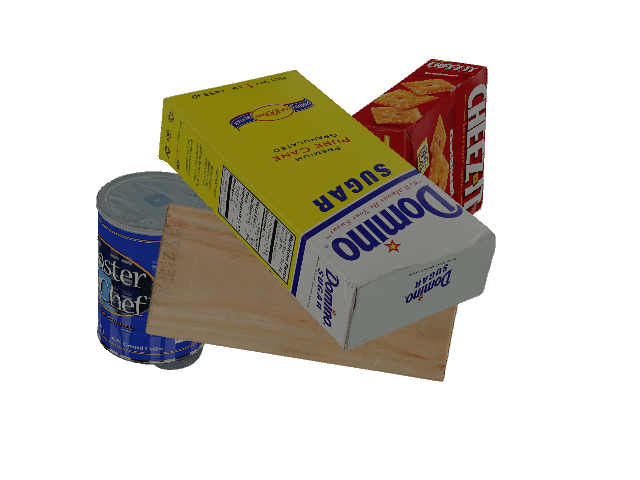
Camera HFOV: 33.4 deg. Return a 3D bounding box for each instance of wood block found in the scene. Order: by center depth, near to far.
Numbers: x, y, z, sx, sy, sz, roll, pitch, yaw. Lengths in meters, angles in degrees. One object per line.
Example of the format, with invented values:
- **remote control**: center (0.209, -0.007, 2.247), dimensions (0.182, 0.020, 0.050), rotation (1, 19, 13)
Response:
- **wood block**: center (-0.015, 0.035, 0.760), dimensions (0.206, 0.090, 0.091), rotation (10, 0, -9)

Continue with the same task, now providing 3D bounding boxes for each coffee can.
- **coffee can**: center (-0.147, 0.024, 0.947), dimensions (0.102, 0.140, 0.103), rotation (5, 31, -3)

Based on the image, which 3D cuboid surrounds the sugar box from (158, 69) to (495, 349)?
- **sugar box**: center (-0.001, -0.025, 0.556), dimensions (0.093, 0.048, 0.176), rotation (-19, 44, -33)

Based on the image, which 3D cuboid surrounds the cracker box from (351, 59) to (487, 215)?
- **cracker box**: center (0.097, -0.069, 1.043), dimensions (0.072, 0.164, 0.213), rotation (12, 29, 26)

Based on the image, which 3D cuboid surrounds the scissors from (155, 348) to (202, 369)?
- **scissors**: center (-0.111, 0.099, 1.148), dimensions (0.201, 0.016, 0.096), rotation (-6, 31, -24)
